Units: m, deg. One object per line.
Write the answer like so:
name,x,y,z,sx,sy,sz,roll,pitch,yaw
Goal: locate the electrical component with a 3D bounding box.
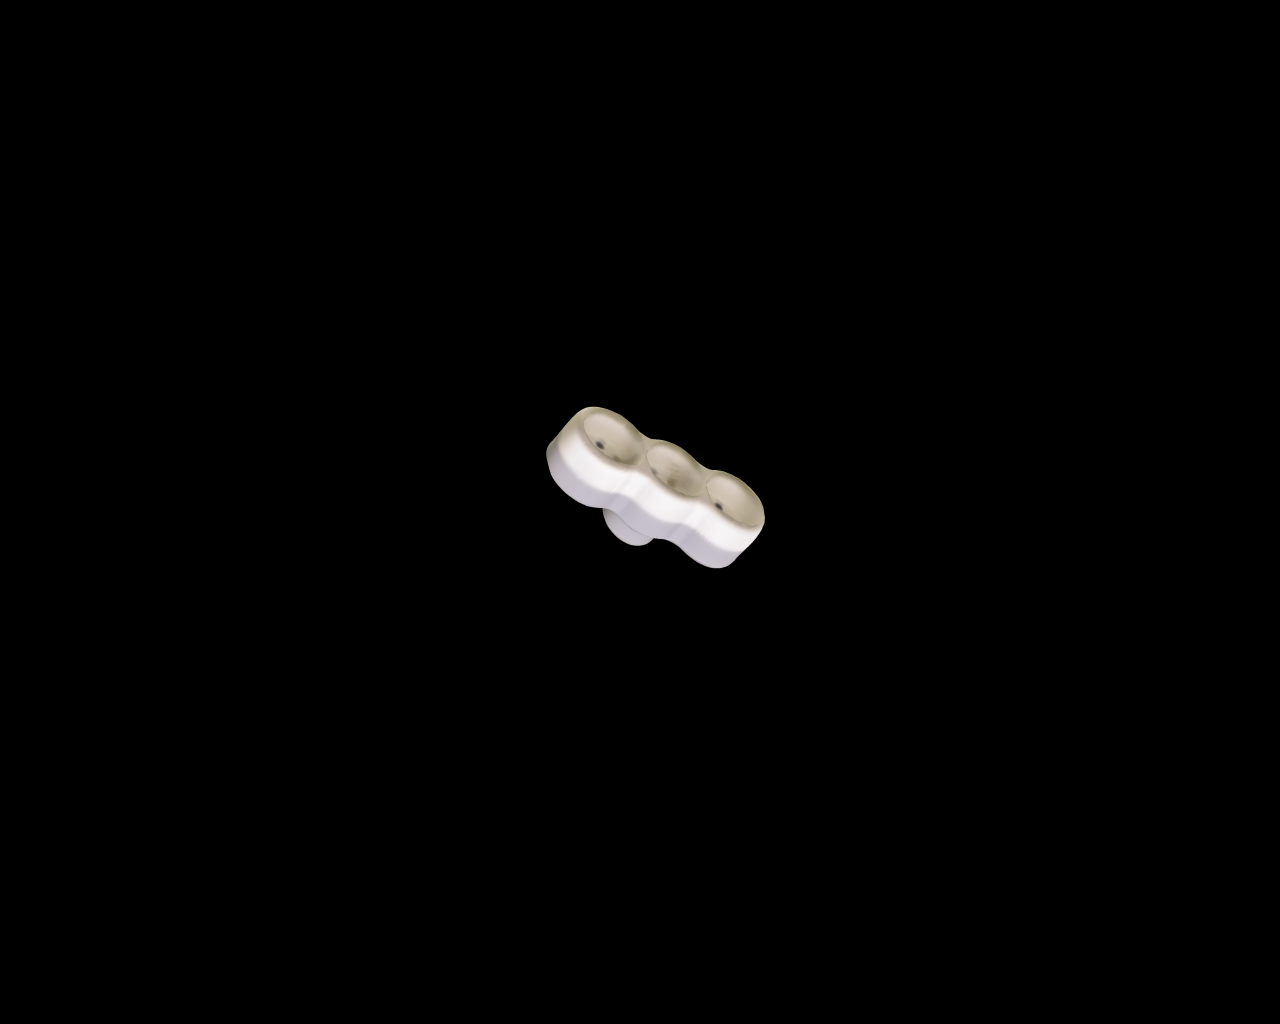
electrical component,0.001,-0.003,0.650,0.138,0.052,0.073,27,-53,-22
